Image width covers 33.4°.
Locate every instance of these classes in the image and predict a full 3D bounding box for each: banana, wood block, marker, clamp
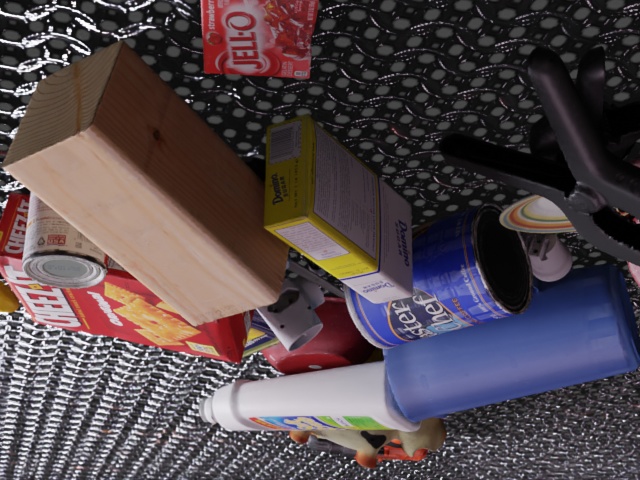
[{"bbox_3d":[-0.331,0.030,1.038,0.069,0.037,0.198,11,153,-9],"label":"banana"},{"bbox_3d":[-0.117,-0.035,0.788,0.090,0.090,0.206,-18,134,31],"label":"wood block"},{"bbox_3d":[-0.007,0.001,0.996,0.020,0.020,0.121,-2,154,5],"label":"marker"},{"bbox_3d":[0.189,-0.039,0.782,0.210,0.036,0.165,41,157,-9],"label":"clamp"},{"bbox_3d":[0.219,-0.085,0.792,0.120,0.039,0.172,12,159,-8],"label":"clamp"}]

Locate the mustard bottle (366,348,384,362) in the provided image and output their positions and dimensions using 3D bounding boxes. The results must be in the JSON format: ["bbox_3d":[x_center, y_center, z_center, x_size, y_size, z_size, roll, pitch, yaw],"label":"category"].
[{"bbox_3d":[0.095,0.151,1.257,0.192,0.058,0.096,-17,159,34],"label":"mustard bottle"}]

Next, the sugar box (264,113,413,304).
[{"bbox_3d":[0.019,-0.020,0.868,0.048,0.093,0.176,-12,151,26],"label":"sugar box"}]

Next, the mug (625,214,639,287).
[{"bbox_3d":[0.292,0.000,0.852,0.081,0.117,0.093,-13,119,-29],"label":"mug"}]

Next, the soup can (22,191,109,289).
[{"bbox_3d":[-0.201,-0.020,0.862,0.068,0.102,0.068,0,154,0],"label":"soup can"}]

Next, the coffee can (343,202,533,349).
[{"bbox_3d":[0.106,0.034,0.966,0.141,0.103,0.102,-19,148,34],"label":"coffee can"}]

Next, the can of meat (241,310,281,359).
[{"bbox_3d":[-0.095,0.080,1.119,0.083,0.057,0.102,24,145,-35],"label":"can of meat"}]

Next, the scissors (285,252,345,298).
[{"bbox_3d":[-0.058,0.019,1.005,0.096,0.016,0.201,-17,140,25],"label":"scissors"}]

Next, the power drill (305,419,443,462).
[{"bbox_3d":[0.082,0.265,1.499,0.184,0.057,0.188,5,156,-11],"label":"power drill"}]

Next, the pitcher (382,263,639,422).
[{"bbox_3d":[0.187,0.091,1.074,0.243,0.145,0.149,-14,163,20],"label":"pitcher"}]

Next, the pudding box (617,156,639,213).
[{"bbox_3d":[0.284,-0.062,0.801,0.114,0.039,0.089,-24,175,43],"label":"pudding box"}]

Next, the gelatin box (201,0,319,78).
[{"bbox_3d":[-0.040,-0.141,0.693,0.073,0.030,0.089,3,154,-4],"label":"gelatin box"}]

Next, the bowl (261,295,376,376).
[{"bbox_3d":[-0.003,0.117,1.195,0.162,0.055,0.162,1,154,0],"label":"bowl"}]

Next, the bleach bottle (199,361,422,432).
[{"bbox_3d":[-0.018,0.184,1.199,0.251,0.068,0.102,-9,154,26],"label":"bleach bottle"}]

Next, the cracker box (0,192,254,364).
[{"bbox_3d":[-0.174,0.040,0.980,0.214,0.072,0.164,10,154,6],"label":"cracker box"}]
